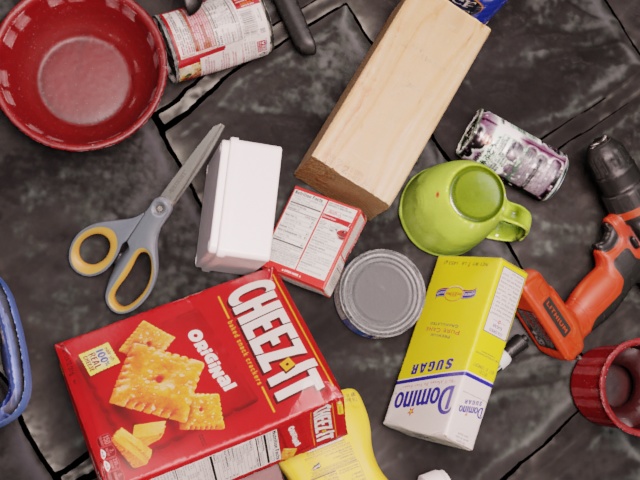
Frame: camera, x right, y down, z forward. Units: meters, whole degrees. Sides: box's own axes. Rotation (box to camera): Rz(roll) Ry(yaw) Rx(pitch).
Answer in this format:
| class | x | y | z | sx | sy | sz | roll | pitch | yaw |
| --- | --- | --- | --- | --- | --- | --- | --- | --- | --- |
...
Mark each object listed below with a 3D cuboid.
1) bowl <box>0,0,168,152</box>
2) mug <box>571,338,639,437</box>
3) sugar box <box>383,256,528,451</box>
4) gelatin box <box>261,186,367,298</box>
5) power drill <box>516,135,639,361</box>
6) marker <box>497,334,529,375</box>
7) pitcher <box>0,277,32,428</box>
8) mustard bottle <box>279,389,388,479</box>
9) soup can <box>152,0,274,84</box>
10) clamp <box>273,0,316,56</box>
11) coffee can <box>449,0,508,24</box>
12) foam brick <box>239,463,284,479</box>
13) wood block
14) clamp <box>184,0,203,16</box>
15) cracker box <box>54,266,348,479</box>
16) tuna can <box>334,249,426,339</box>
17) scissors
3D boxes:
| class | x | y | z | sx | sy | sz | roll | pitch | yaw |
| --- | --- | --- | --- | --- | --- | --- | --- | --- | --- |
| bowl | -0.224 | -0.157 | 1.002 | 0.162 | 0.055 | 0.162 | 1 | 82 | -6 |
| mug | 0.307 | 0.136 | 1.046 | 0.117 | 0.082 | 0.093 | -38 | 92 | -14 |
| sugar box | 0.127 | 0.103 | 1.009 | 0.048 | 0.094 | 0.176 | 30 | 73 | -30 |
| gelatin box | -0.007 | 0.001 | 1.022 | 0.073 | 0.030 | 0.089 | 20 | 75 | 21 |
| power drill | 0.270 | 0.015 | 1.059 | 0.187 | 0.057 | 0.184 | -37 | 103 | -12 |
| marker | 0.160 | 0.133 | 1.052 | 0.121 | 0.020 | 0.020 | -38 | 90 | -14 |
| pitcher | -0.351 | 0.065 | 0.909 | 0.148 | 0.145 | 0.243 | 0 | 75 | -45 |
| mustard bottle | 0.023 | 0.239 | 0.969 | 0.096 | 0.058 | 0.192 | -19 | 74 | -8 |
| soup can | -0.103 | -0.198 | 1.031 | 0.102 | 0.068 | 0.068 | -20 | 85 | -14 |
| clamp | -0.030 | -0.278 | 1.075 | 0.171 | 0.039 | 0.120 | 46 | 66 | 0 |
| coffee can | 0.151 | -0.272 | 1.056 | 0.102 | 0.140 | 0.103 | 2 | 80 | -11 |
| foam brick | -0.064 | 0.221 | 0.963 | 0.051 | 0.078 | 0.053 | -18 | 85 | -15 |
| wood block | 0.070 | -0.133 | 1.042 | 0.090 | 0.091 | 0.206 | 32 | 76 | -5 |
| clamp | -0.145 | -0.309 | 1.037 | 0.165 | 0.036 | 0.209 | 26 | 67 | 17 |
| cracker box | -0.105 | 0.130 | 0.936 | 0.213 | 0.072 | 0.164 | -20 | 51 | -13 |
| tuna can | 0.057 | 0.053 | 1.037 | 0.086 | 0.034 | 0.086 | 2 | 80 | -11 |
| scissors | -0.165 | -0.030 | 0.979 | 0.096 | 0.016 | 0.202 | 23 | 101 | 6 |
